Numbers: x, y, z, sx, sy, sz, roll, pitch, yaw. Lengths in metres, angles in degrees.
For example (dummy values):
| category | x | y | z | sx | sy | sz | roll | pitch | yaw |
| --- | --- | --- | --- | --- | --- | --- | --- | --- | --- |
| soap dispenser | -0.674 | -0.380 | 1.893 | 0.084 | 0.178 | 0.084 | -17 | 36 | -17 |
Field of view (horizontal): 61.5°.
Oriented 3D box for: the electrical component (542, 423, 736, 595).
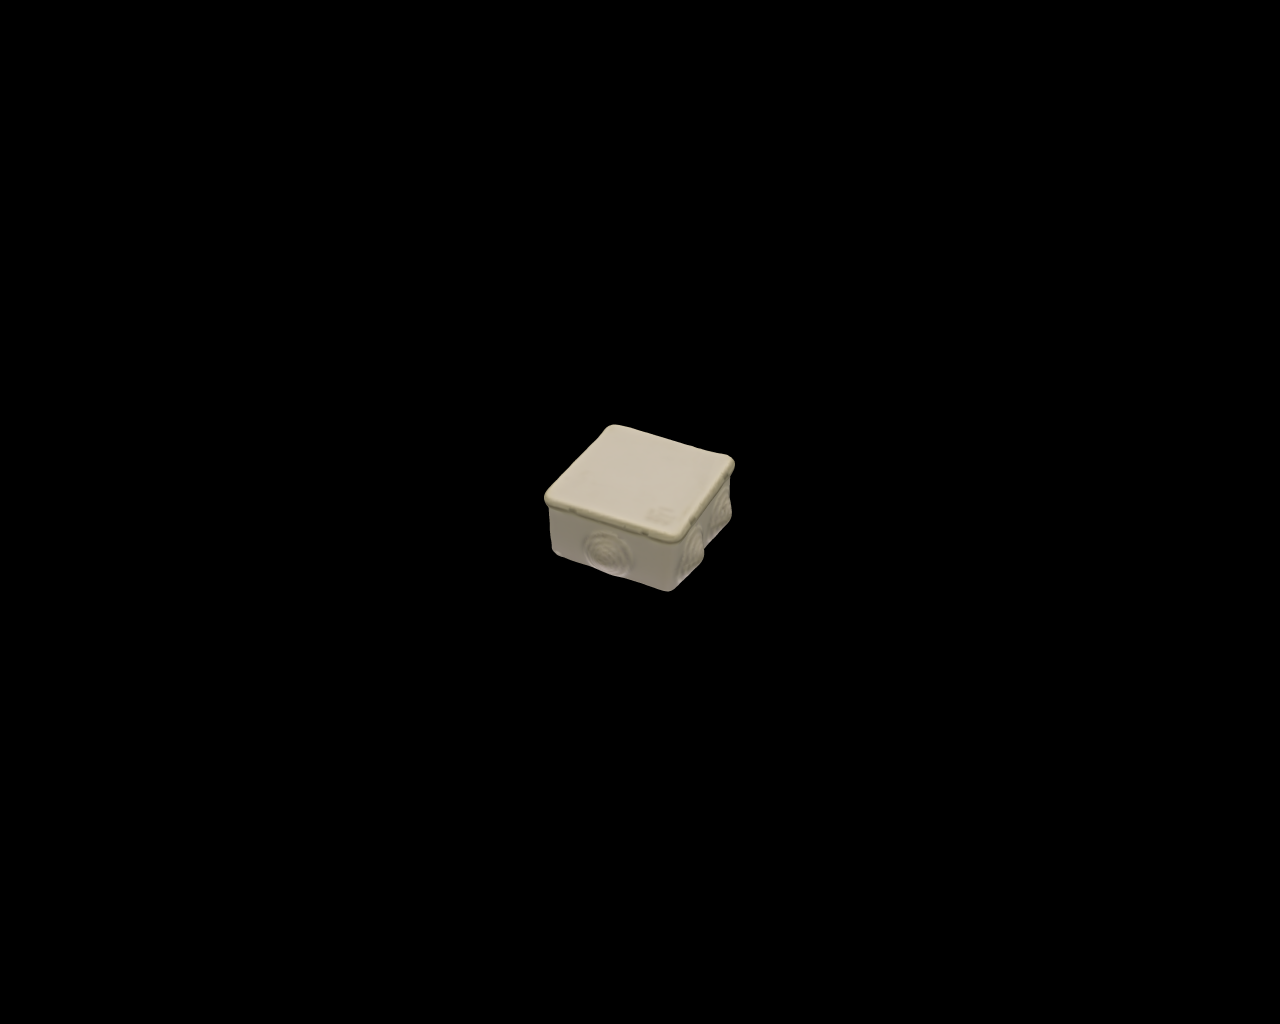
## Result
| category | x | y | z | sx | sy | sz | roll | pitch | yaw |
| --- | --- | --- | --- | --- | --- | --- | --- | --- | --- |
| electrical component | 0.001 | -0.003 | 0.650 | 0.100 | 0.048 | 0.100 | 17 | 42 | 21 |
